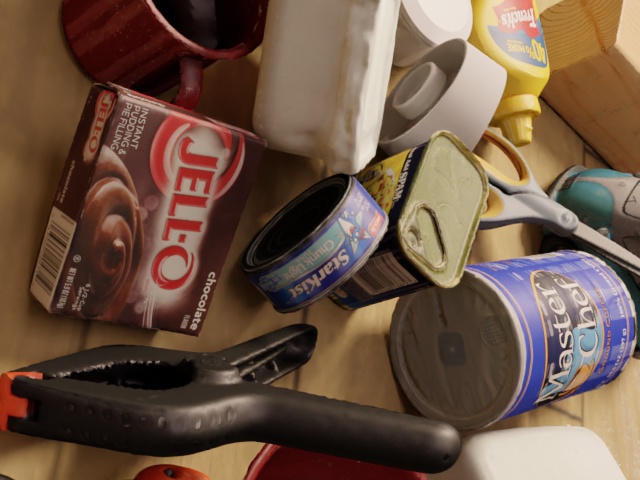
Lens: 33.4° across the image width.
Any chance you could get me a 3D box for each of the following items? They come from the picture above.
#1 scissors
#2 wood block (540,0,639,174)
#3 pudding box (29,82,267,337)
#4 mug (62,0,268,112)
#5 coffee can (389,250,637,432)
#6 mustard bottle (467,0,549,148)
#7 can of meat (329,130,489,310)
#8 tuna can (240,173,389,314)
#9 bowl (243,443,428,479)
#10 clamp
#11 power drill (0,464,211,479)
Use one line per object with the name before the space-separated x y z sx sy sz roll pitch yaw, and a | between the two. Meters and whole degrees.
scissors | 0.160 -0.007 0.773 0.202 0.016 0.096 44 59 8
wood block | 0.284 -0.122 0.931 0.205 0.090 0.090 38 53 -28
pudding box | -0.087 -0.013 0.539 0.089 0.039 0.113 14 101 -39
mug | -0.086 -0.116 0.581 0.093 0.082 0.117 6 71 -43
coffee can | 0.129 0.063 0.707 0.140 0.103 0.103 -6 80 -45
mustard bottle | 0.135 -0.165 0.826 0.096 0.058 0.191 3 74 -48
can of meat | 0.048 -0.010 0.669 0.057 0.084 0.102 42 50 -25
tuna can | -0.004 0.001 0.614 0.033 0.086 0.086 49 48 -17
bowl | -0.002 0.176 0.575 0.161 0.055 0.162 17 64 -39
clamp | -0.055 0.075 0.537 0.209 0.165 0.036 4 102 -22
power drill | -0.130 0.170 0.457 0.187 0.057 0.184 30 53 -36
